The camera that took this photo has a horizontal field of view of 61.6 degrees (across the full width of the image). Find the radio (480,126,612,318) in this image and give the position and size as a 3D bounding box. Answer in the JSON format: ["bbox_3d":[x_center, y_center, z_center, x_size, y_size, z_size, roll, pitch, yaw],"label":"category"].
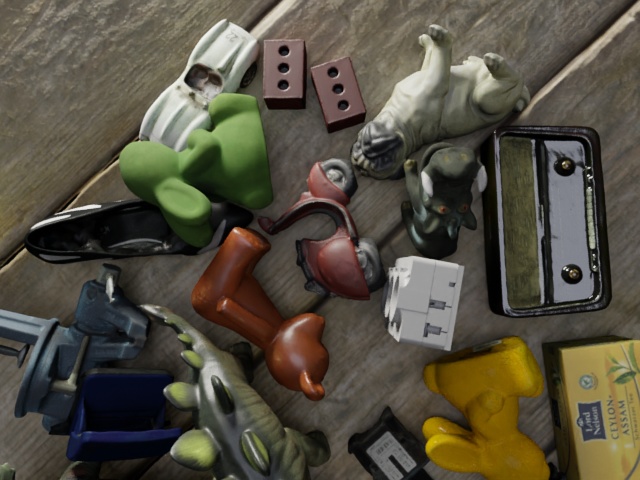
[{"bbox_3d":[0.274,-0.022,0.660,0.131,0.073,0.229,-2,87,2],"label":"radio"}]

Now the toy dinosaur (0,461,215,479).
[{"bbox_3d":[-0.218,0.322,0.600,0.405,0.192,0.131,6,89,4],"label":"toy dinosaur"}]

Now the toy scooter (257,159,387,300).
[{"bbox_3d":[-0.001,-0.002,0.670,0.135,0.075,0.184,-18,84,3],"label":"toy scooter"}]

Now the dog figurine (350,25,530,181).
[{"bbox_3d":[0.148,-0.141,0.672,0.172,0.121,0.190,28,102,7],"label":"dog figurine"}]

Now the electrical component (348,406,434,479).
[{"bbox_3d":[0.097,0.275,0.662,0.075,0.047,0.119,-38,84,0],"label":"electrical component"}]

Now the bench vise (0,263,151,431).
[{"bbox_3d":[-0.337,0.118,0.643,0.240,0.129,0.223,17,107,-15],"label":"bench vise"}]

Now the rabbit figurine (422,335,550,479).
[{"bbox_3d":[0.199,0.214,0.626,0.162,0.122,0.173,-22,87,5],"label":"rabbit figurine"}]

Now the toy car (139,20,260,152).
[{"bbox_3d":[-0.155,-0.189,0.696,0.073,0.056,0.201,36,88,4],"label":"toy car"}]

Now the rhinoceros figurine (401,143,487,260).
[{"bbox_3d":[0.136,-0.043,0.615,0.073,0.190,0.112,-1,60,3],"label":"rhinoceros figurine"}]

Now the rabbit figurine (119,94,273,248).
[{"bbox_3d":[-0.146,-0.073,0.635,0.170,0.121,0.159,-8,68,-8],"label":"rabbit figurine"}]

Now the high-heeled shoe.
[{"bbox_3d":[-0.212,-0.017,0.643,0.249,0.145,0.086,-11,87,3],"label":"high-heeled shoe"}]

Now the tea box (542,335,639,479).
[{"bbox_3d":[0.337,0.206,0.647,0.098,0.068,0.169,-8,87,1],"label":"tea box"}]

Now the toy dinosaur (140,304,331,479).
[{"bbox_3d":[-0.064,0.246,0.582,0.105,0.198,0.471,-42,77,2],"label":"toy dinosaur"}]

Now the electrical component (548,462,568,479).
[{"bbox_3d":[0.248,0.349,0.646,0.134,0.058,0.115,-21,84,0],"label":"electrical component"}]

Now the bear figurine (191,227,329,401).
[{"bbox_3d":[-0.051,0.089,0.642,0.196,0.120,0.132,35,91,3],"label":"bear figurine"}]

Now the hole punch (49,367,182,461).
[{"bbox_3d":[-0.227,0.219,0.620,0.142,0.092,0.115,6,124,-32],"label":"hole punch"}]
